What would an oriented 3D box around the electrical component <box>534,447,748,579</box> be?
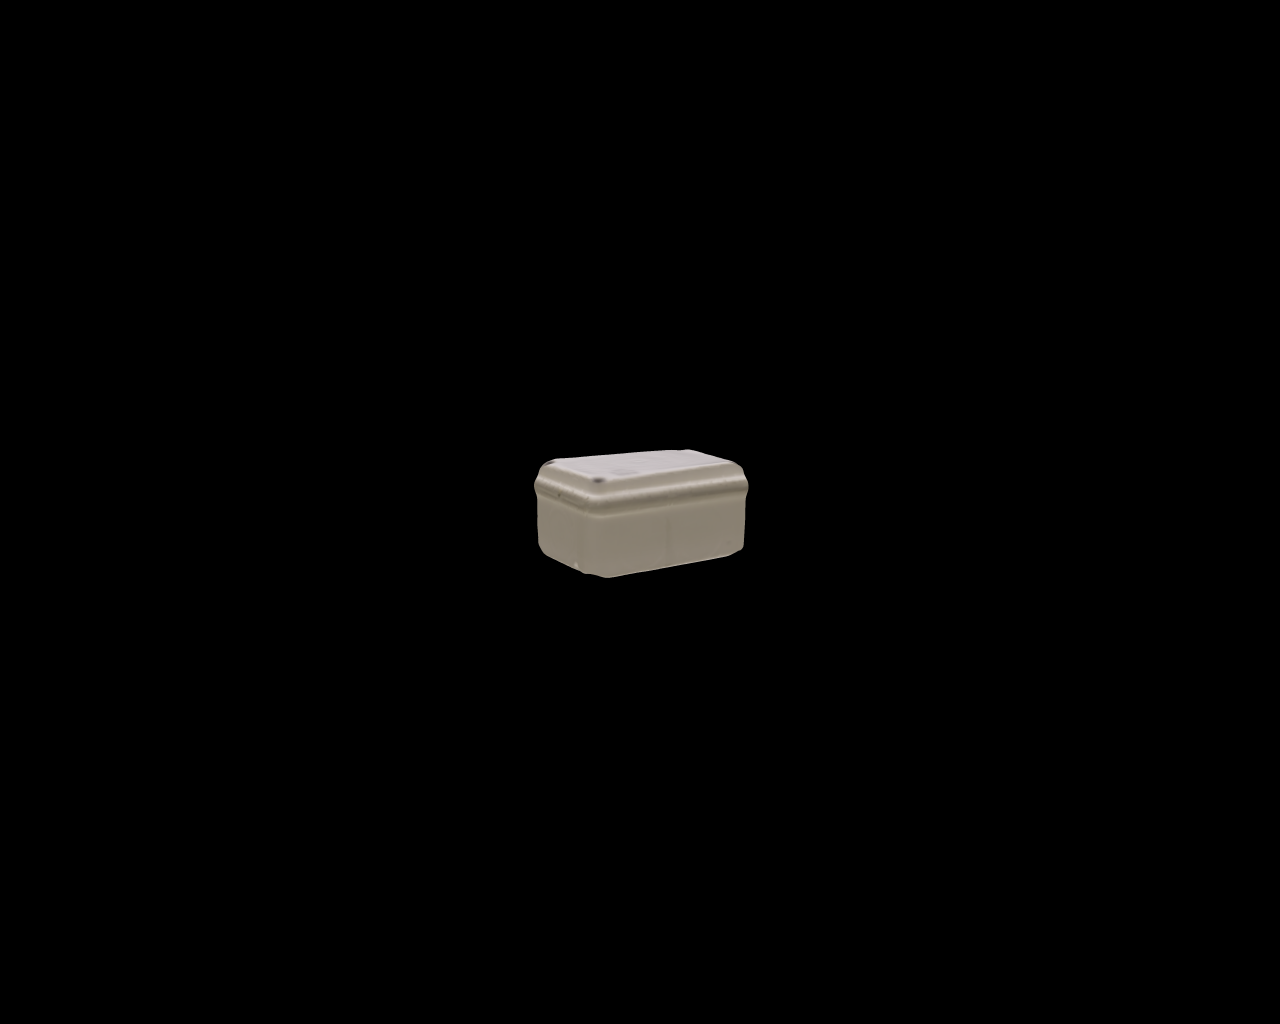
[{"bbox_3d":[0.001,-0.003,0.650,0.113,0.057,0.078,-8,15,-30],"label":"electrical component"}]
